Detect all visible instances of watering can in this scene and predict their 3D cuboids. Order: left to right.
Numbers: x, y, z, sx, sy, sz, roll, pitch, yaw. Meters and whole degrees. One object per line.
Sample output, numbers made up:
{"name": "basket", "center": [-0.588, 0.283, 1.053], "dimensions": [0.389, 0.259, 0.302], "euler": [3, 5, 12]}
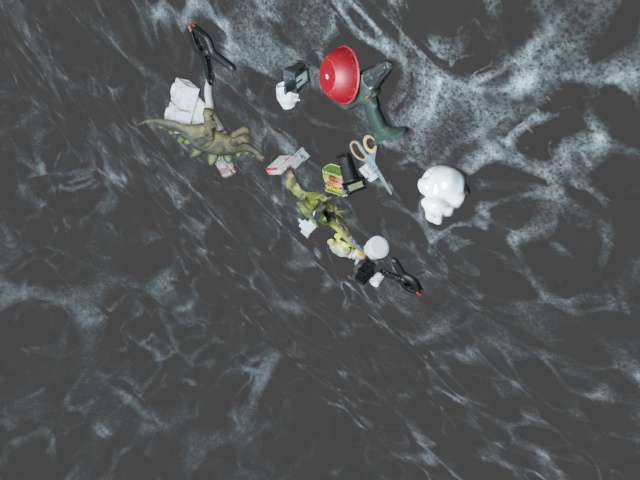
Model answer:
{"name": "watering can", "center": [-0.445, -0.477, 2.006], "dimensions": [0.223, 0.106, 0.343], "euler": [53, 141, -7]}

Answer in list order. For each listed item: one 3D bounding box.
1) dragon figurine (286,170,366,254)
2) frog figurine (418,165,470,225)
{"name": "dragon figurine", "center": [0.006, -0.098, 1.937], "dimensions": [0.408, 0.123, 0.242], "euler": [52, 167, -7]}
{"name": "frog figurine", "center": [0.326, -0.126, 1.407], "dimensions": [0.138, 0.162, 0.120], "euler": [33, 147, 18]}
